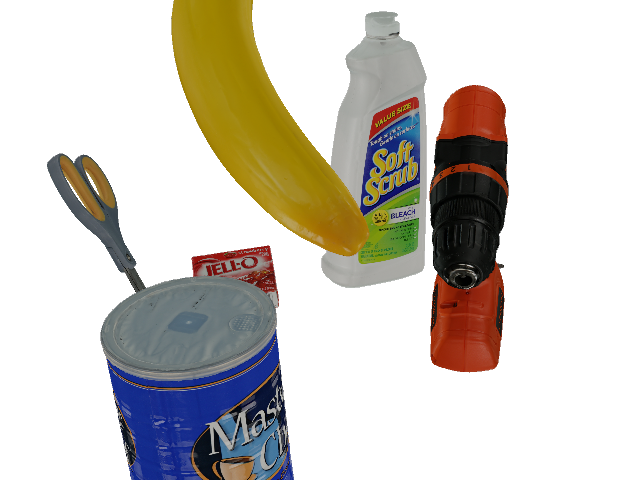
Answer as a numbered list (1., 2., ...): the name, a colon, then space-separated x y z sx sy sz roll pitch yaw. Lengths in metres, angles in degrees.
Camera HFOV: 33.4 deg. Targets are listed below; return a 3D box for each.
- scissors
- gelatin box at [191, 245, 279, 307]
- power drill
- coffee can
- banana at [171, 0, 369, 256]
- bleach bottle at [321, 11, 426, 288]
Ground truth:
1. scissors: -0.176 0.003 0.952 0.016 0.201 0.096 -27 22 13
2. gelatin box: -0.093 0.044 1.160 0.089 0.030 0.073 -8 42 -4
3. power drill: 0.108 0.009 0.771 0.057 0.188 0.184 5 45 9
4. coffee can: -0.071 0.107 0.652 0.103 0.140 0.103 -4 28 2
5. banana: -0.030 -0.077 0.484 0.069 0.198 0.037 -8 -30 -6
6. bleach bottle: 0.050 -0.086 1.003 0.102 0.251 0.068 -11 24 -22
